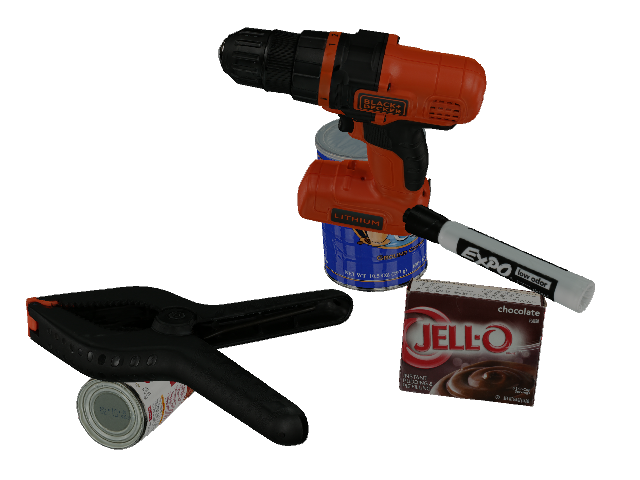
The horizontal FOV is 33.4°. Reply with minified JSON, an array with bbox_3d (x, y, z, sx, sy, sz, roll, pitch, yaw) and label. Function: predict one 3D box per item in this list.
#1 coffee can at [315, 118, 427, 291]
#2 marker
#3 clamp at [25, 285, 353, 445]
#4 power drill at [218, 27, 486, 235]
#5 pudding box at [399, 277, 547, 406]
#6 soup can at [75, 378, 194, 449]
[{"bbox_3d":[0.050,-0.037,1.016,0.103,0.140,0.103,-3,29,2],"label":"coffee can"},{"bbox_3d":[0.097,0.008,0.605,0.121,0.020,0.020,27,15,32],"label":"marker"},{"bbox_3d":[-0.084,0.060,0.685,0.210,0.036,0.164,10,25,15],"label":"clamp"},{"bbox_3d":[0.020,-0.080,0.789,0.184,0.057,0.188,11,-29,6],"label":"power drill"},{"bbox_3d":[0.123,0.082,0.872,0.113,0.090,0.039,5,21,7],"label":"pudding box"},{"bbox_3d":[-0.157,0.129,0.925,0.069,0.068,0.102,0,16,21],"label":"soup can"}]
